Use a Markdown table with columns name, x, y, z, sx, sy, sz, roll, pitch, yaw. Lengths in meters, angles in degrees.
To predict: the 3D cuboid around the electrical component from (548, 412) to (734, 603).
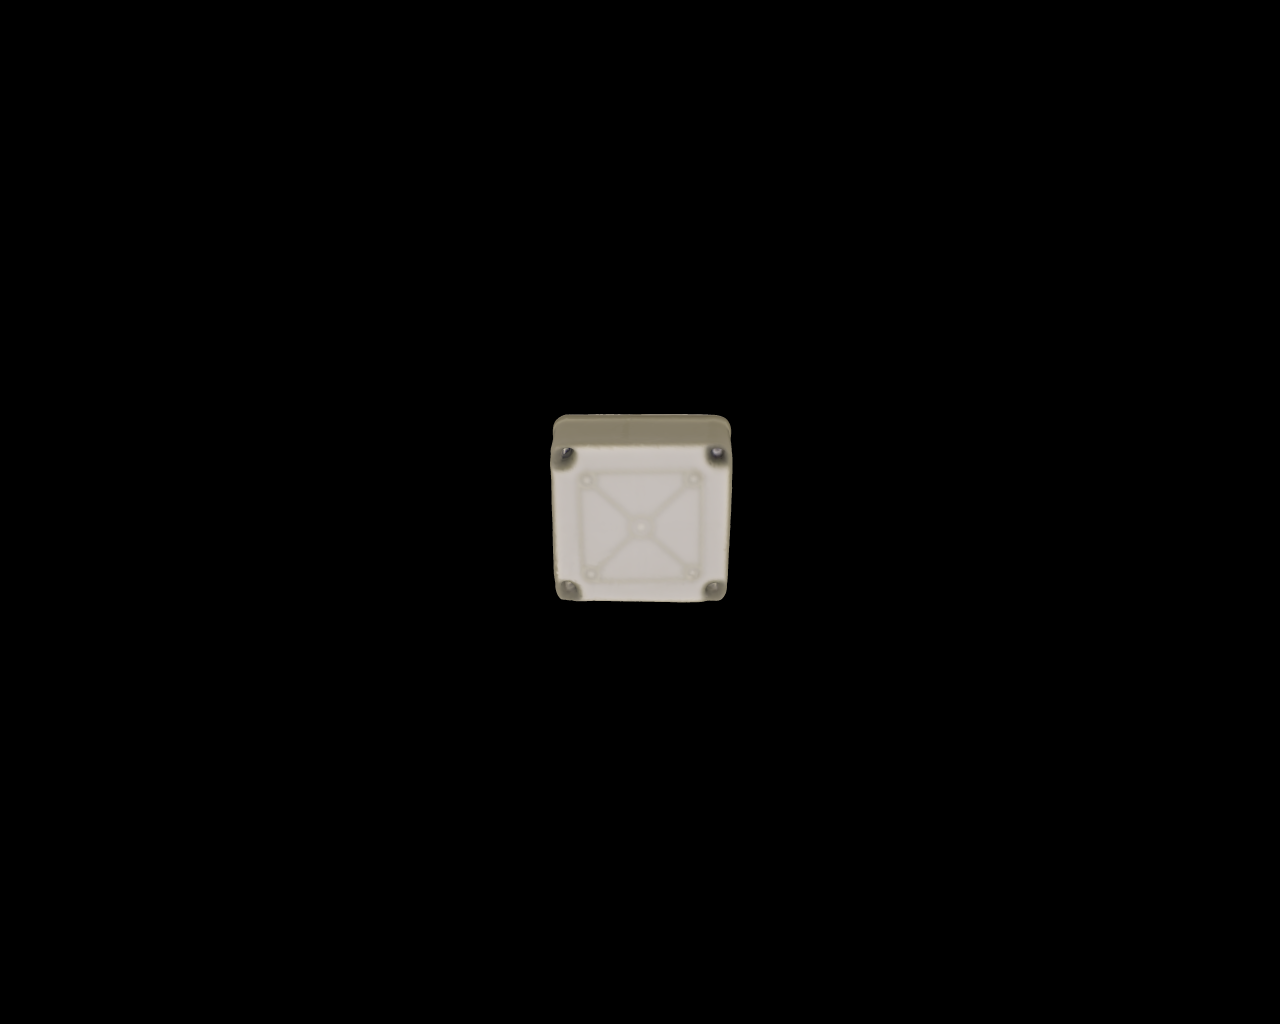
| name | x | y | z | sx | sy | sz | roll | pitch | yaw |
| --- | --- | --- | --- | --- | --- | --- | --- | --- | --- |
| electrical component | 0.001 | -0.003 | 0.650 | 0.109 | 0.108 | 0.056 | 0 | 25 | 0 |
